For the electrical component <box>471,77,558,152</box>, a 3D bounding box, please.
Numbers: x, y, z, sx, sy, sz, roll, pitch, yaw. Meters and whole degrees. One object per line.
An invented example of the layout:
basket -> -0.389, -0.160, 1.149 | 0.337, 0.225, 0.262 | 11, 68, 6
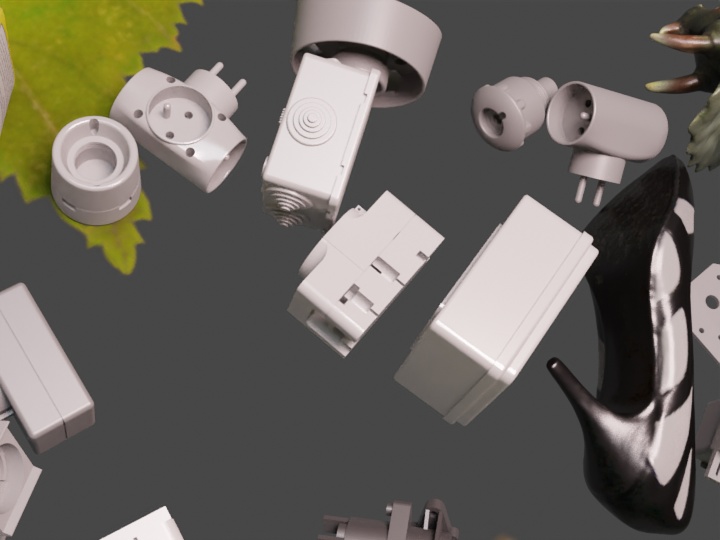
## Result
electrical component -> 0.111, -0.114, 0.745 | 0.062, 0.048, 0.048 | -33, 80, -31

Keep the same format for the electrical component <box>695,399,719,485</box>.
electrical component -> 0.278, 0.122, 0.678 | 0.121, 0.063, 0.078 | 27, 73, -2

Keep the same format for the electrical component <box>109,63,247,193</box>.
electrical component -> -0.105, -0.101, 0.689 | 0.077, 0.044, 0.079 | 36, 66, 2

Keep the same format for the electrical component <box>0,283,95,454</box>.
electrical component -> -0.202, 0.065, 0.601 | 0.076, 0.047, 0.083 | -29, 78, -21

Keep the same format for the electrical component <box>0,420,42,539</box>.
electrical component -> -0.212, 0.109, 0.568 | 0.064, 0.081, 0.042 | 0, 45, 14

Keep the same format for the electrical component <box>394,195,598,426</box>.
electrical component -> 0.079, 0.027, 0.647 | 0.056, 0.108, 0.108 | 36, 66, 5

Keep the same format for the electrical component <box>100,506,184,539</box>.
electrical component -> -0.123, 0.175, 0.520 | 0.089, 0.150, 0.061 | -25, 76, -20

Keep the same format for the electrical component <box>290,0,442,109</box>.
electrical component -> 0.003, -0.149, 0.706 | 0.099, 0.099, 0.064 | 14, 73, -8

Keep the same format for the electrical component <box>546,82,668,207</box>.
electrical component -> 0.166, -0.083, 0.740 | 0.077, 0.043, 0.079 | 7, 100, -37

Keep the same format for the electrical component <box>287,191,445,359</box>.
electrical component -> 0.000, 0.000, 0.671 | 0.056, 0.050, 0.089 | 40, 66, 4

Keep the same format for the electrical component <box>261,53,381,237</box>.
electrical component -> -0.027, -0.076, 0.667 | 0.048, 0.099, 0.099 | 18, 78, -1

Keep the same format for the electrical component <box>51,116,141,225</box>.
electrical component -> -0.162, -0.062, 0.659 | 0.055, 0.047, 0.055 | 4, 69, -11
